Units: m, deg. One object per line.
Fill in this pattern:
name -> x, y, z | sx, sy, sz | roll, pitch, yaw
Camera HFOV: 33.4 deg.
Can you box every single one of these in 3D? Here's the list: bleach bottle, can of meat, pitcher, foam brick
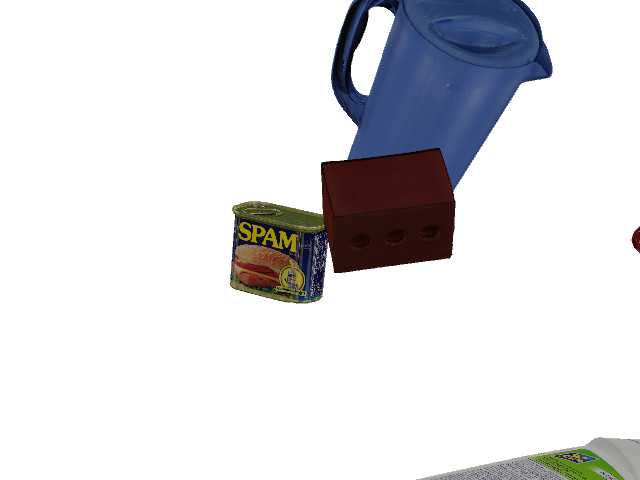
bleach bottle -> 0.137, 0.163, 0.618 | 0.250, 0.068, 0.103 | -7, 19, -27
can of meat -> -0.042, 0.012, 1.086 | 0.102, 0.084, 0.057 | 13, 18, 25
pitcher -> 0.093, -0.127, 1.012 | 0.144, 0.149, 0.243 | -12, -34, -29
foam brick -> 0.042, -0.019, 0.670 | 0.078, 0.053, 0.051 | -8, 45, -5

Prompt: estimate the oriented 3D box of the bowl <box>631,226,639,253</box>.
bowl -> 0.404, 0.025, 1.103 | 0.162, 0.055, 0.162 | -4, 22, 1
